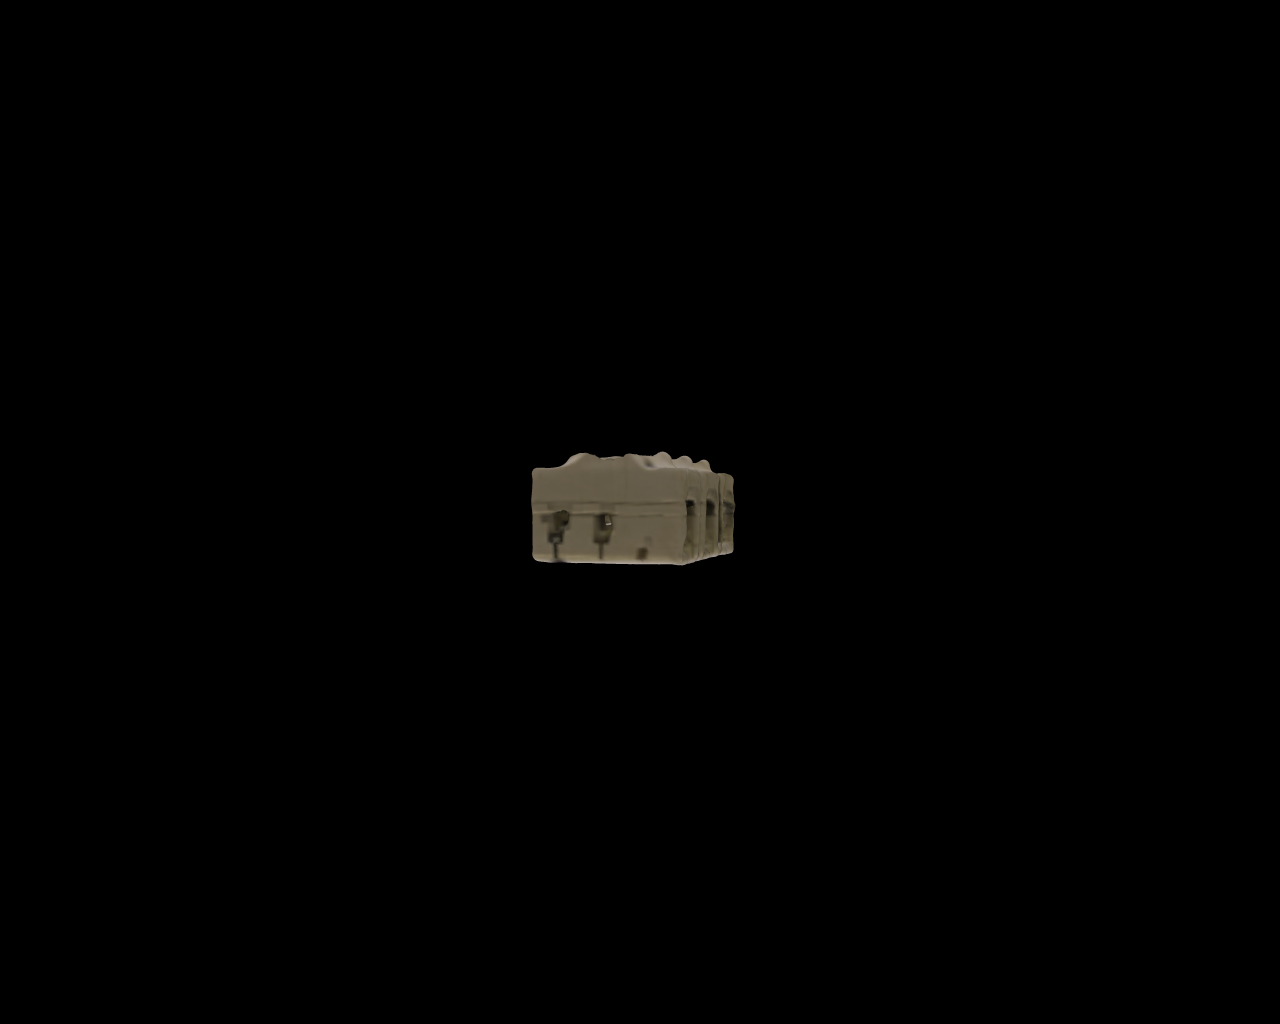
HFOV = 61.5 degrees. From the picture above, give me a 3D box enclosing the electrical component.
[{"bbox_3d":[0.001,-0.003,0.650,0.089,0.061,0.150,0,0,15],"label":"electrical component"}]
